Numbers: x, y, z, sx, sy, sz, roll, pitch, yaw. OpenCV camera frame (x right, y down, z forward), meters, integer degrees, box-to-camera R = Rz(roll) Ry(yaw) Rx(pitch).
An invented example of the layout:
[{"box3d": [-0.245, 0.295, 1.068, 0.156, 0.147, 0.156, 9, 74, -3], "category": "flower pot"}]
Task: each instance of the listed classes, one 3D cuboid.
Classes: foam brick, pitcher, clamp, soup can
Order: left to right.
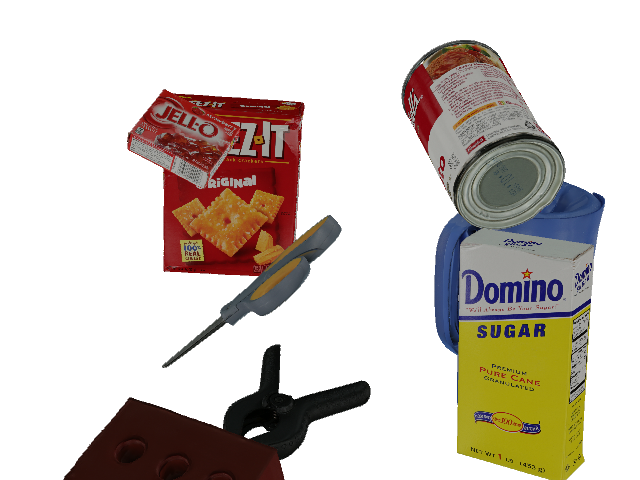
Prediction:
[{"box3d": [-0.060, 0.113, 0.457, 0.078, 0.051, 0.053, 14, 42, 23], "category": "foam brick"}, {"box3d": [-0.045, 0.159, 1.034, 0.120, 0.039, 0.171, 21, 33, 35], "category": "clamp"}, {"box3d": [0.095, -0.063, 0.632, 0.068, 0.069, 0.102, 0, 41, -18], "category": "soup can"}, {"box3d": [0.185, 0.065, 1.031, 0.149, 0.243, 0.145, 5, 21, 8], "category": "pitcher"}]

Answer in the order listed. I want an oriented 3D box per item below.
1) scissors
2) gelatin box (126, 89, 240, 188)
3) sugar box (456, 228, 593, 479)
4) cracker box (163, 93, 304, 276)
[{"box3d": [-0.061, 0.055, 0.775, 0.202, 0.016, 0.096, -42, 10, 21], "category": "scissors"}, {"box3d": [-0.135, -0.101, 1.051, 0.089, 0.073, 0.030, 28, -40, 2], "category": "gelatin box"}, {"box3d": [0.151, 0.085, 0.802, 0.093, 0.176, 0.048, 9, 21, 34], "category": "sugar box"}, {"box3d": [-0.108, -0.064, 1.310, 0.164, 0.214, 0.072, 4, 22, -1], "category": "cracker box"}]
